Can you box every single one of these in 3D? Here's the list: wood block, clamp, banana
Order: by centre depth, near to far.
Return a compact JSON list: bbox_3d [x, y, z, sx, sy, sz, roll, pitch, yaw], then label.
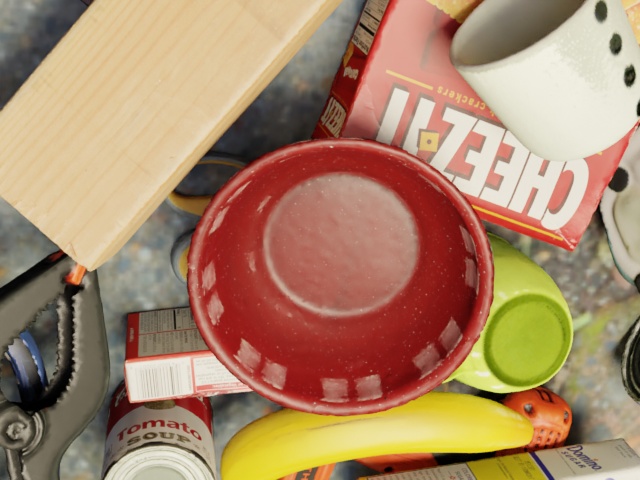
[{"bbox_3d":[-0.176,0.100,0.561,0.164,0.036,0.210,20,81,-36],"label":"clamp"},{"bbox_3d":[-0.080,-0.093,0.570,0.091,0.090,0.206,42,98,-5],"label":"wood block"},{"bbox_3d":[0.024,0.115,0.620,0.198,0.037,0.069,-13,147,7],"label":"banana"}]

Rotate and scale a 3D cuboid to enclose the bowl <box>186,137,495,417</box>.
[{"bbox_3d":[0.011,0.014,0.580,0.162,0.055,0.162,1,113,2],"label":"bowl"}]

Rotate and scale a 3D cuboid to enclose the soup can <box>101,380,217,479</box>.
[{"bbox_3d":[-0.096,0.128,0.642,0.068,0.102,0.068,-2,108,-7],"label":"soup can"}]

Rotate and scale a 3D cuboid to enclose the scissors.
[{"bbox_3d":[-0.004,0.001,0.658,0.201,0.016,0.096,15,106,-12],"label":"scissors"}]

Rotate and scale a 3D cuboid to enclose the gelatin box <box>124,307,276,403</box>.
[{"bbox_3d":[-0.071,0.066,0.640,0.089,0.073,0.030,-5,109,-7],"label":"gelatin box"}]

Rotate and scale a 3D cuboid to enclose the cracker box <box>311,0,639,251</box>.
[{"bbox_3d":[0.111,-0.120,0.606,0.164,0.072,0.214,19,105,-13],"label":"cracker box"}]

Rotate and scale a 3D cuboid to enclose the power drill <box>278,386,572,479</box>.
[{"bbox_3d":[0.057,0.169,0.703,0.187,0.057,0.184,12,106,-14],"label":"power drill"}]

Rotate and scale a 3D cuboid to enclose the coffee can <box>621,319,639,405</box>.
[{"bbox_3d":[0.280,0.099,0.685,0.140,0.103,0.103,36,100,-17],"label":"coffee can"}]

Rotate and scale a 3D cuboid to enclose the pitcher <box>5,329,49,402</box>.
[{"bbox_3d":[-0.247,0.074,0.594,0.145,0.149,0.243,10,109,34],"label":"pitcher"}]

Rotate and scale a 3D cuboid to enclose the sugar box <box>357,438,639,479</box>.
[{"bbox_3d":[0.114,0.184,0.661,0.176,0.048,0.093,-7,110,-7],"label":"sugar box"}]

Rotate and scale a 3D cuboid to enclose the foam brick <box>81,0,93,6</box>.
[{"bbox_3d":[-0.134,-0.170,0.565,0.078,0.051,0.053,40,98,-18],"label":"foam brick"}]
